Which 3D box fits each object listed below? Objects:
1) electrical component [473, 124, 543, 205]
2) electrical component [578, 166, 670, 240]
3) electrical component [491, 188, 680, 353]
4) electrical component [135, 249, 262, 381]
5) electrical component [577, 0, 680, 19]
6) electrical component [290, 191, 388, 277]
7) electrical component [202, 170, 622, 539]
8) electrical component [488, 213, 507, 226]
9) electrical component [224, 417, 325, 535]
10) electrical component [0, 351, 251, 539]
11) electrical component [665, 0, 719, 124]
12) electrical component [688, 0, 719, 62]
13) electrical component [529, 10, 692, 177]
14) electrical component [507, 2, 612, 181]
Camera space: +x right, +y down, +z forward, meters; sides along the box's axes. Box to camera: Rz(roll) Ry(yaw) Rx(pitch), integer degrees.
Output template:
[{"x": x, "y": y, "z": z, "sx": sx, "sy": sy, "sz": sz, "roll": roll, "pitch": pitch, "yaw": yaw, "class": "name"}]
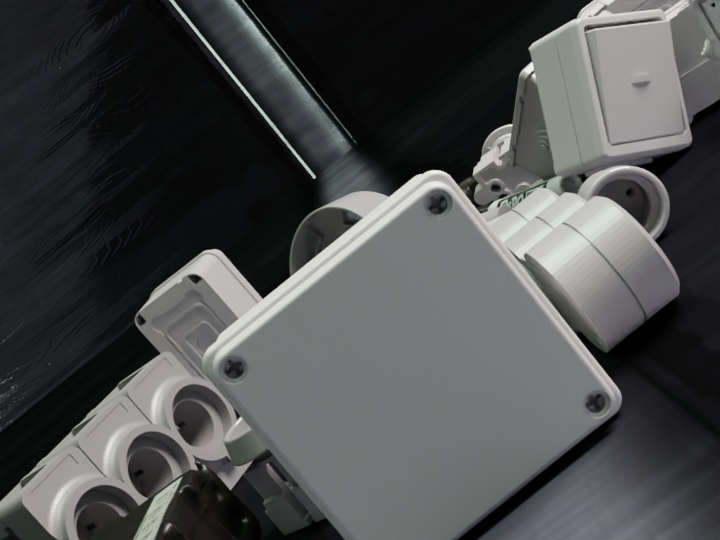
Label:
[{"x": 0.115, "y": -0.081, "z": 0.808, "sx": 0.066, "sy": 0.048, "sz": 0.055, "roll": -35, "pitch": 17, "yaw": 25, "class": "electrical component"}, {"x": 0.126, "y": -0.031, "z": 0.526, "sx": 0.040, "sy": 0.040, "sz": 0.046, "roll": -38, "pitch": 4, "yaw": 7, "class": "electrical component"}, {"x": 0.080, "y": 0.008, "z": 0.475, "sx": 0.074, "sy": 0.052, "sz": 0.138, "roll": -39, "pitch": 9, "yaw": 0, "class": "electrical component"}, {"x": -0.115, "y": 0.049, "z": 0.874, "sx": 0.078, "sy": 0.113, "sz": 0.057, "roll": -36, "pitch": 12, "yaw": 22, "class": "electrical component"}, {"x": 0.218, "y": -0.179, "z": 0.774, "sx": 0.113, "sy": 0.078, "sz": 0.057, "roll": -33, "pitch": 13, "yaw": 34, "class": "electrical component"}, {"x": 0.000, "y": 0.000, "z": 0.713, "sx": 0.099, "sy": 0.099, "sz": 0.064, "roll": -31, "pitch": 6, "yaw": 44, "class": "electrical component"}, {"x": 0.018, "y": 0.037, "z": 0.395, "sx": 0.109, "sy": 0.108, "sz": 0.056, "roll": -39, "pitch": 6, "yaw": 1, "class": "electrical component"}, {"x": 0.054, "y": -0.011, "z": 0.601, "sx": 0.047, "sy": 0.075, "sz": 0.083, "roll": -45, "pitch": 10, "yaw": -35, "class": "electrical component"}, {"x": -0.032, "y": 0.088, "z": 0.513, "sx": 0.066, "sy": 0.055, "sz": 0.048, "roll": -32, "pitch": 11, "yaw": 39, "class": "electrical component"}, {"x": -0.136, "y": 0.127, "z": 0.634, "sx": 0.062, "sy": 0.089, "sz": 0.150, "roll": -33, "pitch": 10, "yaw": 35, "class": "electrical component"}, {"x": 0.201, "y": -0.130, "z": 0.640, "sx": 0.081, "sy": 0.063, "sz": 0.042, "roll": -32, "pitch": 12, "yaw": 36, "class": "electrical component"}, {"x": 0.224, "y": -0.137, "z": 0.562, "sx": 0.096, "sy": 0.061, "sz": 0.061, "roll": -28, "pitch": 3, "yaw": 43, "class": "electrical component"}, {"x": 0.145, "y": -0.094, "z": 0.612, "sx": 0.062, "sy": 0.096, "sz": 0.061, "roll": -11, "pitch": -2, "yaw": -21, "class": "electrical component"}, {"x": 0.145, "y": -0.110, "z": 0.701, "sx": 0.100, "sy": 0.048, "sz": 0.099, "roll": -43, "pitch": -25, "yaw": -24, "class": "electrical component"}]
